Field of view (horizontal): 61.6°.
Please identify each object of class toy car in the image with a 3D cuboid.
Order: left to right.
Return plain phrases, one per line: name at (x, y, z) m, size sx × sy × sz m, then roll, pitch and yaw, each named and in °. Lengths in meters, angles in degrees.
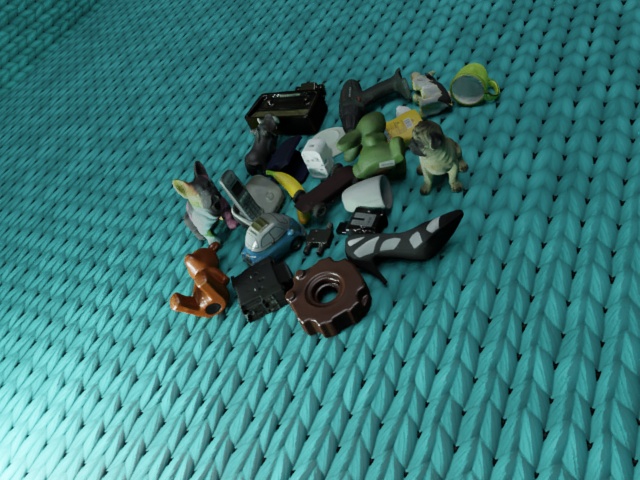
toy car at (-0.121, -0.011, 1.269) m, size 0.162 × 0.102 × 0.109 m, roll -39°, pitch 45°, yaw -14°
toy car at (0.022, -0.120, 1.322) m, size 0.089 × 0.053 × 0.202 m, roll 34°, pitch 59°, yaw 28°

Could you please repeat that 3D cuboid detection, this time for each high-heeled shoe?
high-heeled shoe at (0.171, -0.015, 1.138) m, size 0.249 × 0.086 × 0.145 m, roll -39°, pitch 57°, yaw 7°

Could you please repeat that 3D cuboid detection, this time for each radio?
radio at (-0.098, -0.382, 1.610) m, size 0.230 × 0.073 × 0.131 m, roll 6°, pitch 54°, yaw 28°

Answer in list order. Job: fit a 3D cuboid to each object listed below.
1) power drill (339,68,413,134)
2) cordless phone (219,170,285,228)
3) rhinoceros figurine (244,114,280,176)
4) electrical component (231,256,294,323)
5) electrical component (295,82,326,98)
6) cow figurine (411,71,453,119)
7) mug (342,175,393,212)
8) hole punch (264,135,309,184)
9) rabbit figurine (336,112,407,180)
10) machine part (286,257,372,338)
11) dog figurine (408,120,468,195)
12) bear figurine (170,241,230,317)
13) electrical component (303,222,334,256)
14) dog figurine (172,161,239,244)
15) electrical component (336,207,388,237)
power drill at (0.152, -0.391, 1.512) m, size 0.207 × 0.085 × 0.232 m, roll -23°, pitch 42°, yaw 14°
cordless phone at (-0.179, -0.125, 1.339) m, size 0.089 × 0.184 × 0.146 m, roll 6°, pitch 53°, yaw 34°
rhinoceros figurine at (-0.163, -0.268, 1.513) m, size 0.073 × 0.112 × 0.190 m, roll 2°, pitch 59°, yaw 29°
electrical component at (-0.123, 0.103, 1.198) m, size 0.134 × 0.058 × 0.115 m, roll -29°, pitch 47°, yaw -1°
electrical component at (-0.027, -0.458, 1.672) m, size 0.102 × 0.045 × 0.078 m, roll -5°, pitch 77°, yaw 24°
cow figurine at (0.300, -0.406, 1.456) m, size 0.098 × 0.068 × 0.167 m, roll -12°, pitch 50°, yaw 7°
mug at (0.111, -0.110, 1.272) m, size 0.107 × 0.080 × 0.109 m, roll -10°, pitch 30°, yaw 24°
hole punch at (-0.091, -0.215, 1.451) m, size 0.116 × 0.092 × 0.142 m, roll 1°, pitch 55°, yaw 30°
rabbit figurine at (0.128, -0.231, 1.319) m, size 0.159 × 0.121 × 0.170 m, roll -15°, pitch 62°, yaw 14°
machine part at (0.017, 0.115, 1.124) m, size 0.179 × 0.056 × 0.179 m, roll -12°, pitch 47°, yaw 13°
dog figurine at (0.264, -0.219, 1.219) m, size 0.121 × 0.190 × 0.172 m, roll -12°, pitch 45°, yaw 15°
bear figurine at (-0.277, 0.079, 1.242) m, size 0.120 × 0.131 × 0.196 m, roll -37°, pitch 50°, yaw 14°
electrical component at (-0.003, -0.004, 1.264) m, size 0.063 × 0.021 × 0.094 m, roll 4°, pitch 54°, yaw 28°
dog figurine at (-0.301, -0.100, 1.349) m, size 0.108 × 0.219 × 0.192 m, roll -43°, pitch 48°, yaw -20°
electrical component at (0.090, -0.035, 1.233) m, size 0.119 × 0.047 × 0.075 m, roll 12°, pitch 55°, yaw 30°
